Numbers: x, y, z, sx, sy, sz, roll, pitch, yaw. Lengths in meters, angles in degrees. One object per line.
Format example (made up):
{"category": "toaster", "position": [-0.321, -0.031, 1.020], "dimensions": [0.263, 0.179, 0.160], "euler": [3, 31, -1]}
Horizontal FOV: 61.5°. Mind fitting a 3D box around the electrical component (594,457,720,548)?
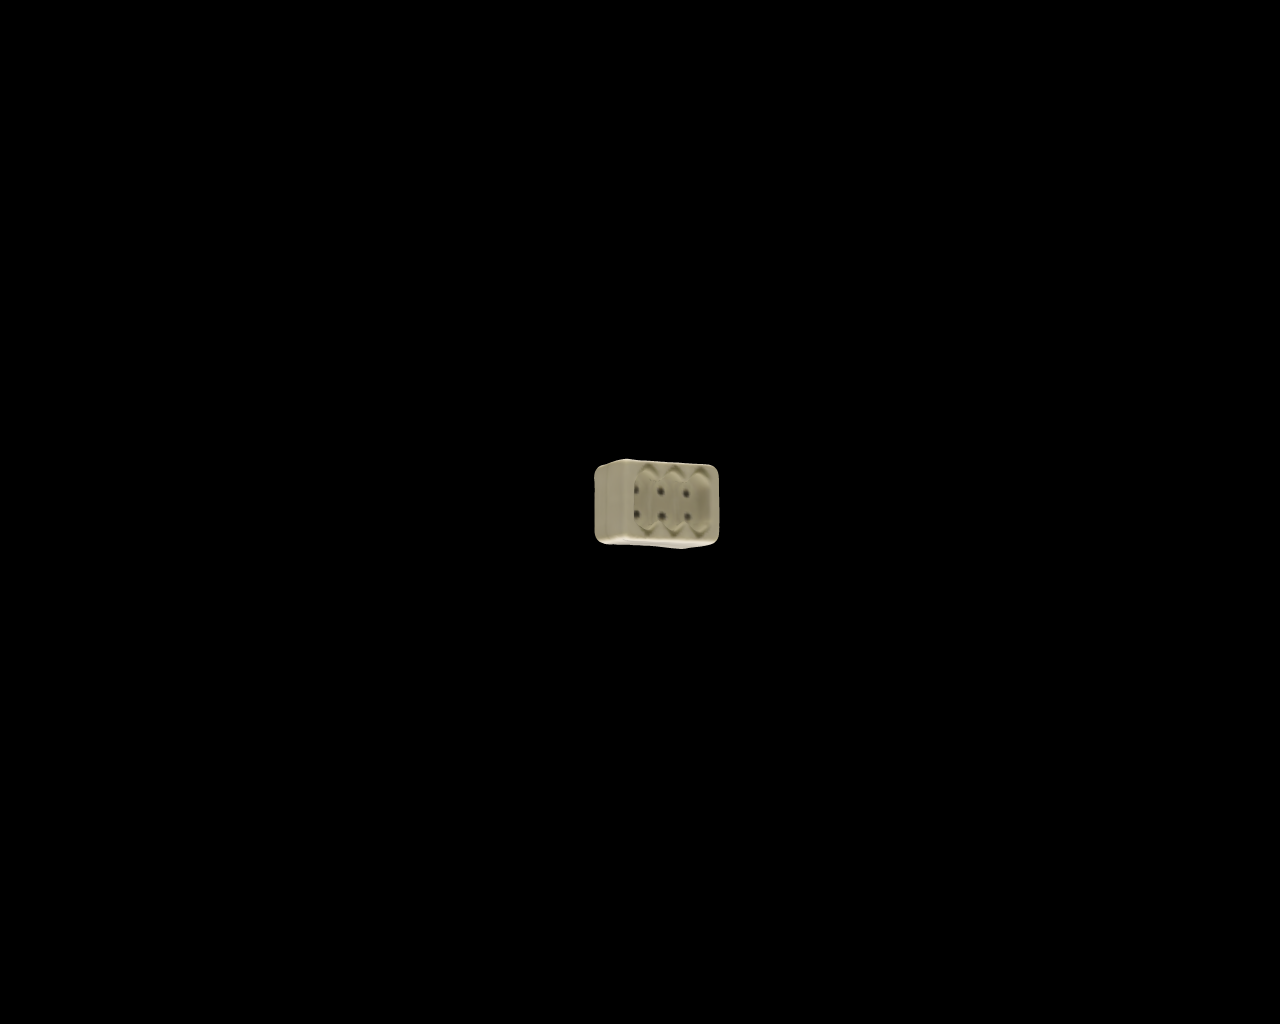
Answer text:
{"category": "electrical component", "position": [0.001, -0.003, 0.650], "dimensions": [0.066, 0.047, 0.076], "euler": [4, -7, -29]}
